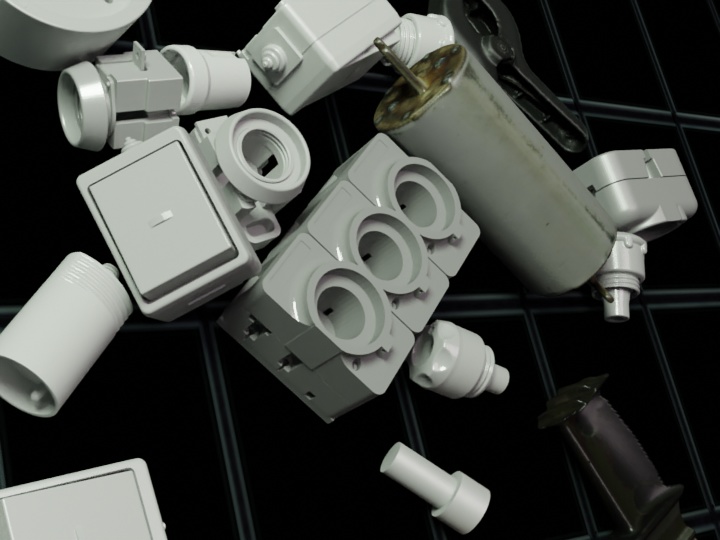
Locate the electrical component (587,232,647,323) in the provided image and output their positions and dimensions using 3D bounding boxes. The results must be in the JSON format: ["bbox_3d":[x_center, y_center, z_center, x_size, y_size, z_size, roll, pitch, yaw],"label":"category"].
[{"bbox_3d":[0.184,0.006,0.775,0.048,0.048,0.062,15,66,-30],"label":"electrical component"}]

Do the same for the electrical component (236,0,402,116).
[{"bbox_3d":[-0.026,-0.142,0.684,0.061,0.062,0.096,50,48,-5],"label":"electrical component"}]

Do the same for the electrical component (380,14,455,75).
[{"bbox_3d":[0.032,-0.157,0.747,0.062,0.048,0.048,4,65,-27],"label":"electrical component"}]

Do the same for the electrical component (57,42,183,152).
[{"bbox_3d":[-0.131,-0.091,0.587,0.055,0.066,0.048,-12,40,-31],"label":"electrical component"}]

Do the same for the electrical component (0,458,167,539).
[{"bbox_3d":[-0.126,0.123,0.476,0.096,0.061,0.061,-7,72,-38],"label":"electrical component"}]

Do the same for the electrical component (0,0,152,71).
[{"bbox_3d":[-0.173,-0.160,0.587,0.108,0.060,0.108,17,59,-29],"label":"electrical component"}]

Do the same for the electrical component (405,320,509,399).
[{"bbox_3d":[0.063,0.059,0.660,0.062,0.043,0.043,24,55,-26],"label":"electrical component"}]

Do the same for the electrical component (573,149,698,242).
[{"bbox_3d":[0.207,-0.053,0.815,0.095,0.054,0.059,-7,72,-38],"label":"electrical component"}]

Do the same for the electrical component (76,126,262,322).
[{"bbox_3d":[-0.101,-0.029,0.556,0.062,0.061,0.096,-28,84,-2],"label":"electrical component"}]

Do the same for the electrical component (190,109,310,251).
[{"bbox_3d":[-0.065,-0.056,0.616,0.058,0.057,0.078,-20,80,-41],"label":"electrical component"}]

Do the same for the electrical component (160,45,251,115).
[{"bbox_3d":[-0.093,-0.112,0.636,0.046,0.040,0.040,-10,74,-45],"label":"electrical component"}]

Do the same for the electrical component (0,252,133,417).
[{"bbox_3d":[-0.143,0.027,0.525,0.043,0.043,0.081,41,50,-13],"label":"electrical component"}]

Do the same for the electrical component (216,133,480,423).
[{"bbox_3d":[0.000,0.000,0.631,0.089,0.062,0.150,44,49,-10],"label":"electrical component"}]
